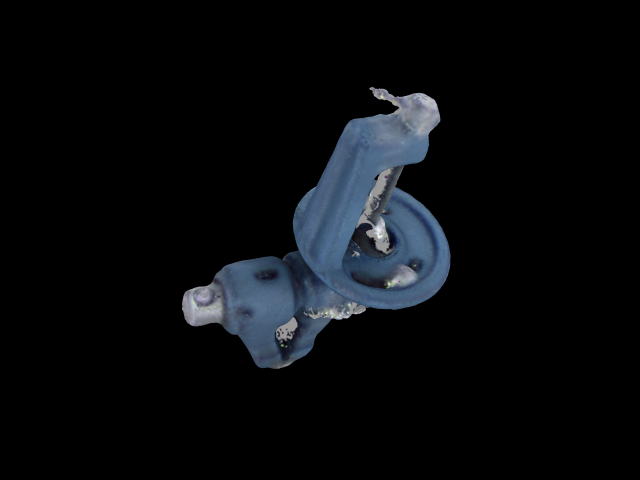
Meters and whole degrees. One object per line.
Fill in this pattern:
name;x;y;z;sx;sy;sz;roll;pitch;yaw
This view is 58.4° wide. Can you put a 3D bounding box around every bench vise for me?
bench vise;0.011;0.009;0.395;0.208;0.220;0.121;-36;63;-21
